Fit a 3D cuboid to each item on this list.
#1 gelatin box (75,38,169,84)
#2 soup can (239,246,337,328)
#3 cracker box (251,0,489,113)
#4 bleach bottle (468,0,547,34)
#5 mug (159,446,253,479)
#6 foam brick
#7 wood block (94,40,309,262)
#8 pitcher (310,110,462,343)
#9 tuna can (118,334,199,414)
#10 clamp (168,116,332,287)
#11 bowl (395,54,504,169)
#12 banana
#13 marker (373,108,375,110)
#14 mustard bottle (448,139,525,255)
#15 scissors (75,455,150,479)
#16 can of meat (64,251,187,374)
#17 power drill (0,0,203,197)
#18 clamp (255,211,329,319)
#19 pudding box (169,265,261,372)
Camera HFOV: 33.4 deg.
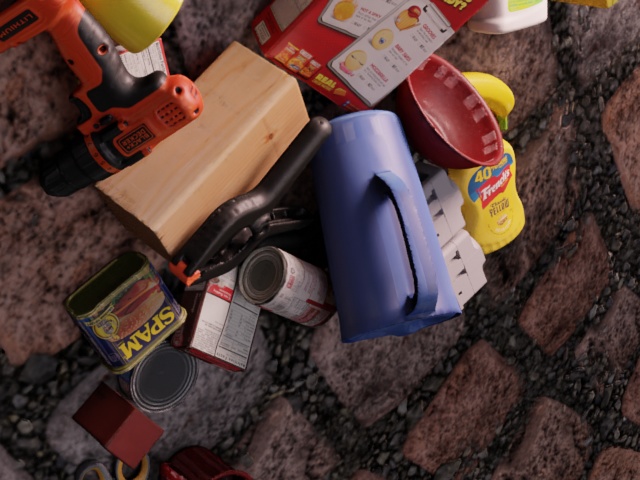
[{"bbox_3d":[-0.189,-0.152,1.042,0.089,0.030,0.073,-28,121,-29],"label":"gelatin box"},{"bbox_3d":[-0.033,0.052,1.178,0.102,0.069,0.068,27,89,-48],"label":"soup can"},{"bbox_3d":[0.057,-0.248,1.122,0.214,0.072,0.164,-43,137,21],"label":"cracker box"},{"bbox_3d":[0.222,-0.381,1.273,0.102,0.068,0.251,-21,117,-32],"label":"bleach bottle"},{"bbox_3d":[-0.140,0.285,1.220,0.117,0.082,0.093,37,82,-42],"label":"mug"},{"bbox_3d":[-0.213,0.195,1.127,0.053,0.078,0.051,-50,129,-13],"label":"foam brick"},{"bbox_3d":[-0.114,-0.085,1.072,0.206,0.090,0.091,-48,154,-14],"label":"wood block"},{"bbox_3d":[0.066,-0.016,1.161,0.144,0.149,0.243,3,71,-59],"label":"pitcher"},{"bbox_3d":[-0.177,0.144,1.166,0.085,0.034,0.086,-16,116,-35],"label":"tuna can"},{"bbox_3d":[-0.067,-0.018,1.089,0.209,0.036,0.164,-42,158,-23],"label":"clamp"},{"bbox_3d":[0.139,-0.138,1.232,0.161,0.162,0.055,15,138,-42],"label":"bowl"},{"bbox_3d":[0.185,-0.177,1.337,0.197,0.037,0.070,3,105,-40],"label":"banana"},{"bbox_3d":[0.039,-0.111,1.254,0.020,0.020,0.121,16,96,-42],"label":"marker"},{"bbox_3d":[0.211,-0.078,1.378,0.096,0.058,0.191,-30,127,-20],"label":"mustard bottle"},{"bbox_3d":[-0.210,0.309,1.216,0.096,0.016,0.201,-42,129,-20],"label":"scissors"},{"bbox_3d":[-0.201,0.073,1.103,0.102,0.058,0.084,-42,126,-20],"label":"can of meat"},{"bbox_3d":[-0.227,-0.138,0.966,0.185,0.057,0.187,-30,123,17],"label":"power drill"},{"bbox_3d":[-0.008,0.002,1.248,0.171,0.039,0.120,-44,134,-15],"label":"clamp"},{"bbox_3d":[-0.109,0.079,1.171,0.089,0.039,0.113,32,66,-44],"label":"pudding box"}]
